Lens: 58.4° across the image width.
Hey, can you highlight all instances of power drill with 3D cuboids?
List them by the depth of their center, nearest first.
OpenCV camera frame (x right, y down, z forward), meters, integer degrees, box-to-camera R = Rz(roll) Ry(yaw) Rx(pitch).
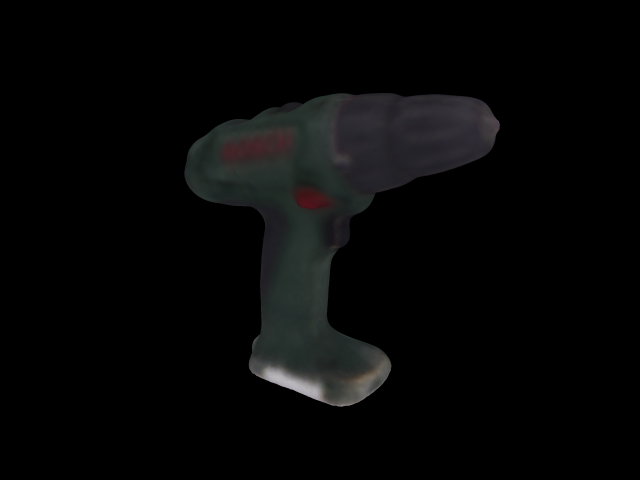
[{"bbox_3d":[0.004,0.001,0.400,0.228,0.208,0.076,12,23,31],"label":"power drill"}]
